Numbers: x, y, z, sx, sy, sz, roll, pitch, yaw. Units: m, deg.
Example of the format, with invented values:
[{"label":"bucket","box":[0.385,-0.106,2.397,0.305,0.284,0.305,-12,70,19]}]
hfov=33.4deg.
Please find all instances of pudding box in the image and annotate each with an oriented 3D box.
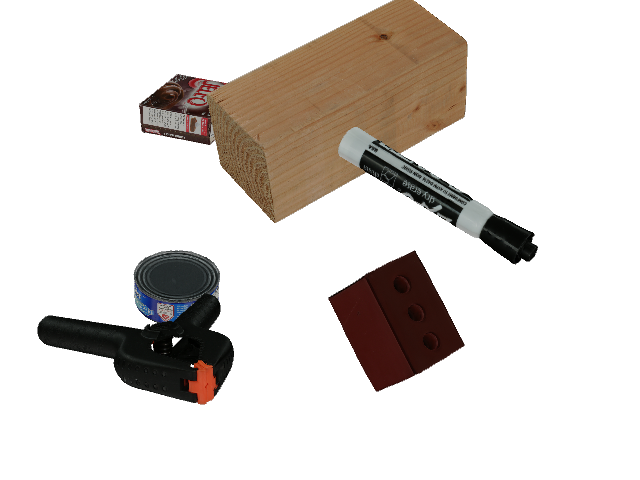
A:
[{"label":"pudding box","box":[-0.147,-0.154,1.244,0.090,0.039,0.113,11,32,13]}]

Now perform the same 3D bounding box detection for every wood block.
[{"label":"wood block","box":[0.018,-0.116,0.914,0.205,0.090,0.091,-30,53,-19]}]

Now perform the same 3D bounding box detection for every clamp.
[{"label":"clamp","box":[-0.122,0.084,0.877,0.164,0.036,0.210,-10,16,-32]}]

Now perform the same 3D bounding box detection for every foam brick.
[{"label":"foam brick","box":[0.053,0.058,0.750,0.052,0.078,0.051,-24,-6,-39]}]

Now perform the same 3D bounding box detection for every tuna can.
[{"label":"tuna can","box":[-0.145,0.048,1.074,0.086,0.034,0.086,4,34,-3]}]

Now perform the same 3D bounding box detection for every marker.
[{"label":"marker","box":[0.062,-0.024,0.566,0.121,0.020,0.020,33,14,22]}]
